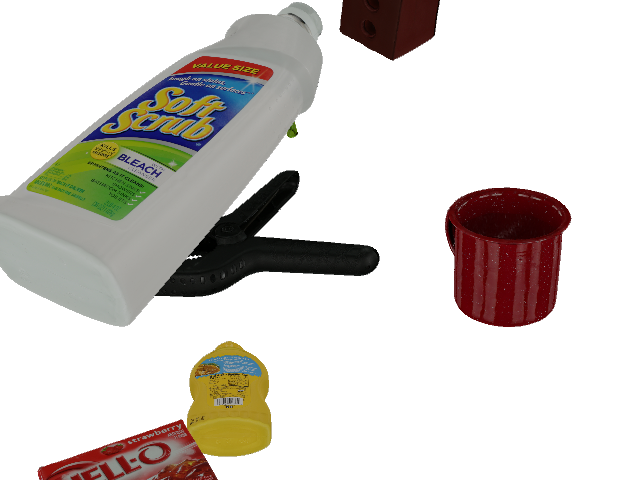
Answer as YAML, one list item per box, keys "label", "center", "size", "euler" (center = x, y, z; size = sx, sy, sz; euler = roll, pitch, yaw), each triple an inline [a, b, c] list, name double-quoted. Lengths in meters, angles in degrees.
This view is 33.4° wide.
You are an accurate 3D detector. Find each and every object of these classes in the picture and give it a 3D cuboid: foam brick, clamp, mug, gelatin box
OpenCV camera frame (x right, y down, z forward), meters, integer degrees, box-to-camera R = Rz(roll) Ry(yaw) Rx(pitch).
- label: "foam brick"
  center: [0.051, -0.177, 0.752]
  size: [0.053, 0.078, 0.051]
  euler: [33, 51, 26]
- label: "clamp"
  center: [-0.076, -0.001, 0.900]
  size: [0.209, 0.036, 0.165]
  euler: [-12, 33, -15]
- label: "mug"
  center: [0.139, 0.010, 0.848]
  size: [0.093, 0.081, 0.117]
  euler: [-21, 34, -30]
- label: "gelatin box"
  center: [-0.105, 0.141, 0.593]
  size: [0.089, 0.030, 0.073]
  euler: [-16, 28, -20]

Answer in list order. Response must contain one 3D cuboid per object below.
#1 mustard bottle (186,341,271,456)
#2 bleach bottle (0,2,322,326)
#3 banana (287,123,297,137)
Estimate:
- label: "mustard bottle"
  center: [-0.110, 0.179, 1.282]
  size: [0.096, 0.058, 0.191]
  euler: [-3, 28, -4]
- label: "bleach bottle"
  center: [-0.081, -0.065, 0.640]
  size: [0.103, 0.068, 0.250]
  euler: [20, 53, 23]
- label: "banana"
  center: [-0.108, -0.152, 1.130]
  size: [0.198, 0.037, 0.069]
  euler: [8, 46, 19]
